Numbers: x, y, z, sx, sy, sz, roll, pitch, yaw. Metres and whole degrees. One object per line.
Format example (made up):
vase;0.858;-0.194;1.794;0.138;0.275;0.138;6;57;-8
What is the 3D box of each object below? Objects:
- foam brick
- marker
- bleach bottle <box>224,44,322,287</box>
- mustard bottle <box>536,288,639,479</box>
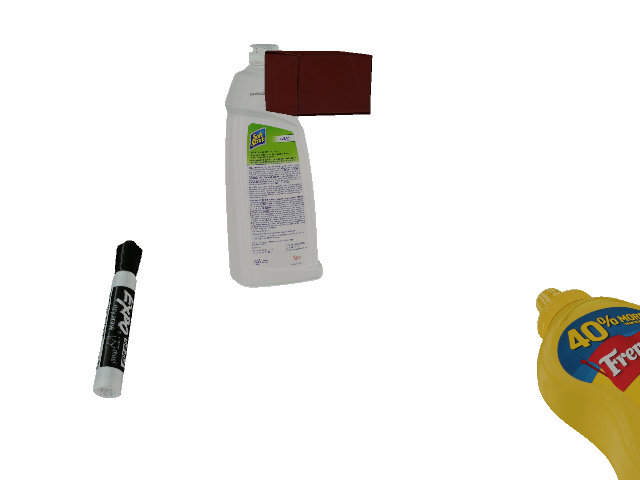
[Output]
foam brick;-0.002;-0.133;0.901;0.078;0.051;0.053;-6;15;-33
marker;-0.142;0.052;0.753;0.020;0.121;0.020;2;-34;1
bleach bottle;-0.050;-0.080;1.130;0.102;0.251;0.068;-7;16;-23
mustard bottle;0.183;0.084;0.621;0.096;0.058;0.192;-16;34;-15
